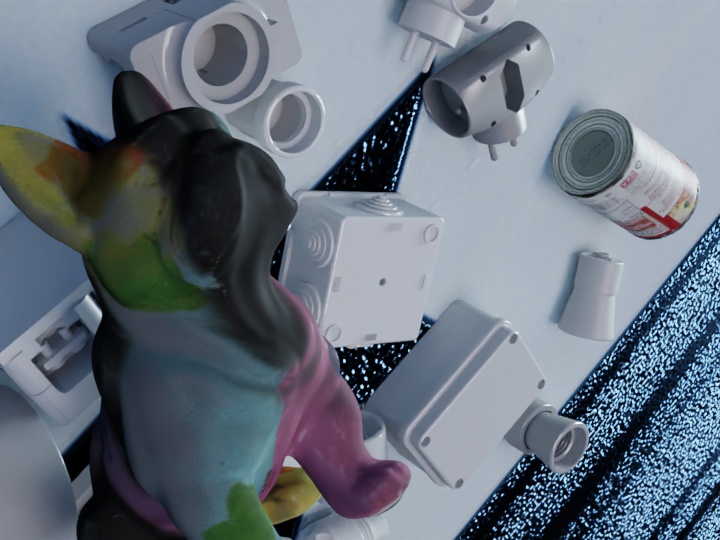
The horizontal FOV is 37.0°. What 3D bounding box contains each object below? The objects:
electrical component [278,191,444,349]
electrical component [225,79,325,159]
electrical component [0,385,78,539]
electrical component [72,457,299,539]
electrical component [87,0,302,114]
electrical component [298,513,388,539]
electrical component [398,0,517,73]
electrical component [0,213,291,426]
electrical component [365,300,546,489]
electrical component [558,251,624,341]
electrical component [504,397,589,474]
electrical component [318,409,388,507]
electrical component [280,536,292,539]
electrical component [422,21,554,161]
[{"bbox_3d":[0.000,0.000,0.669,0.100,0.048,0.099,-2,111,-40],"label":"electrical component"},{"bbox_3d":[-0.048,-0.086,0.589,0.040,0.046,0.040,-18,121,-34],"label":"electrical component"},{"bbox_3d":[-0.185,0.107,0.527,0.064,0.099,0.099,-23,124,-38],"label":"electrical component"},{"bbox_3d":[-0.096,0.117,0.632,0.150,0.062,0.089,-48,133,-12],"label":"electrical component"},{"bbox_3d":[-0.080,-0.112,0.542,0.089,0.056,0.050,-34,129,-24],"label":"electrical component"},{"bbox_3d":[-0.009,0.190,0.754,0.062,0.043,0.043,-16,120,-36],"label":"electrical component"},{"bbox_3d":[0.047,-0.157,0.638,0.077,0.044,0.079,16,100,-44],"label":"electrical component"},{"bbox_3d":[-0.120,-0.005,0.535,0.150,0.089,0.061,-43,132,-17],"label":"electrical component"},{"bbox_3d":[0.070,0.089,0.764,0.113,0.057,0.078,-48,133,-13],"label":"electrical component"},{"bbox_3d":[0.183,0.018,0.841,0.044,0.044,0.065,1,104,-41],"label":"electrical component"},{"bbox_3d":[0.146,0.129,0.849,0.045,0.055,0.045,-18,121,-34],"label":"electrical component"},{"bbox_3d":[-0.007,0.125,0.718,0.055,0.055,0.047,-17,117,-34],"label":"electrical component"},{"bbox_3d":[-0.091,0.200,0.683,0.056,0.050,0.089,22,95,-44],"label":"electrical component"},{"bbox_3d":[0.087,-0.108,0.696,0.077,0.043,0.079,-36,130,-22],"label":"electrical component"}]
